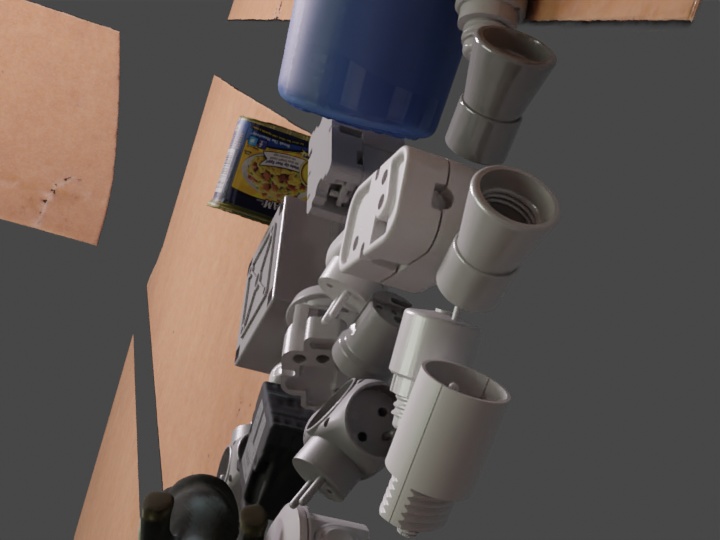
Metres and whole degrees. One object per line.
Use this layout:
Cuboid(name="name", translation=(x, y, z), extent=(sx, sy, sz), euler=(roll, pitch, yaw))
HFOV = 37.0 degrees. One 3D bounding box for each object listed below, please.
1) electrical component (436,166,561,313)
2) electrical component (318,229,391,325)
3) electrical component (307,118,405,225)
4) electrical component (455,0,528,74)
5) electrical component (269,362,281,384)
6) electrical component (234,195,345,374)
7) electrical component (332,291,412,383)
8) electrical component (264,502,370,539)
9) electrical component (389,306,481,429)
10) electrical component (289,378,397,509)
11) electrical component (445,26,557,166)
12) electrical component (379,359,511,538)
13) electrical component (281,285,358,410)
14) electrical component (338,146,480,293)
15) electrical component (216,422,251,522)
Cuboid(name="electrical component", translation=(0.062, -0.011, 0.510), extent=(0.044, 0.044, 0.065), euler=(-90, 17, -46))
Cuboid(name="electrical component", translation=(0.000, 0.000, 0.667), extent=(0.079, 0.043, 0.077), euler=(-57, 6, -21))
Cuboid(name="electrical component", translation=(-0.003, -0.077, 0.774), extent=(0.089, 0.056, 0.050), euler=(-91, 23, -47))
Cuboid(name="electrical component", translation=(0.073, -0.145, 0.603), extent=(0.040, 0.040, 0.078), euler=(151, 133, -69))
Cuboid(name="electrical component", translation=(-0.054, 0.086, 0.833), extent=(0.061, 0.035, 0.035), euler=(173, 112, -83))
Cuboid(name="electrical component", translation=(-0.057, 0.015, 0.869), extent=(0.108, 0.056, 0.108), euler=(124, 157, -49))
Cuboid(name="electrical component", translation=(0.011, 0.041, 0.642), extent=(0.046, 0.040, 0.040), euler=(-58, 21, 30))
Cuboid(name="electrical component", translation=(-0.029, 0.178, 0.621), extent=(0.080, 0.051, 0.080), euler=(-164, 90, -75))
Cuboid(name="electrical component", translation=(0.034, 0.054, 0.542), extent=(0.040, 0.040, 0.078), euler=(-162, 87, -75))
Cuboid(name="electrical component", translation=(-0.012, 0.104, 0.613), extent=(0.079, 0.044, 0.077), euler=(-48, 3, -26))
Cuboid(name="electrical component", translation=(0.070, -0.088, 0.559), extent=(0.044, 0.044, 0.065), euler=(-97, 22, -55))
Cuboid(name="electrical component", translation=(0.035, 0.087, 0.499), extent=(0.043, 0.043, 0.081), euler=(-121, 48, -69))
Cuboid(name="electrical component", translation=(-0.023, 0.048, 0.712), extent=(0.078, 0.058, 0.057), euler=(96, 180, -48))
Cuboid(name="electrical component", translation=(0.033, -0.024, 0.588), extent=(0.095, 0.059, 0.053), euler=(145, 139, -67))
Cuboid(name="electrical component", translation=(-0.088, 0.151, 0.868), extent=(0.077, 0.044, 0.079), euler=(122, 158, -46))
